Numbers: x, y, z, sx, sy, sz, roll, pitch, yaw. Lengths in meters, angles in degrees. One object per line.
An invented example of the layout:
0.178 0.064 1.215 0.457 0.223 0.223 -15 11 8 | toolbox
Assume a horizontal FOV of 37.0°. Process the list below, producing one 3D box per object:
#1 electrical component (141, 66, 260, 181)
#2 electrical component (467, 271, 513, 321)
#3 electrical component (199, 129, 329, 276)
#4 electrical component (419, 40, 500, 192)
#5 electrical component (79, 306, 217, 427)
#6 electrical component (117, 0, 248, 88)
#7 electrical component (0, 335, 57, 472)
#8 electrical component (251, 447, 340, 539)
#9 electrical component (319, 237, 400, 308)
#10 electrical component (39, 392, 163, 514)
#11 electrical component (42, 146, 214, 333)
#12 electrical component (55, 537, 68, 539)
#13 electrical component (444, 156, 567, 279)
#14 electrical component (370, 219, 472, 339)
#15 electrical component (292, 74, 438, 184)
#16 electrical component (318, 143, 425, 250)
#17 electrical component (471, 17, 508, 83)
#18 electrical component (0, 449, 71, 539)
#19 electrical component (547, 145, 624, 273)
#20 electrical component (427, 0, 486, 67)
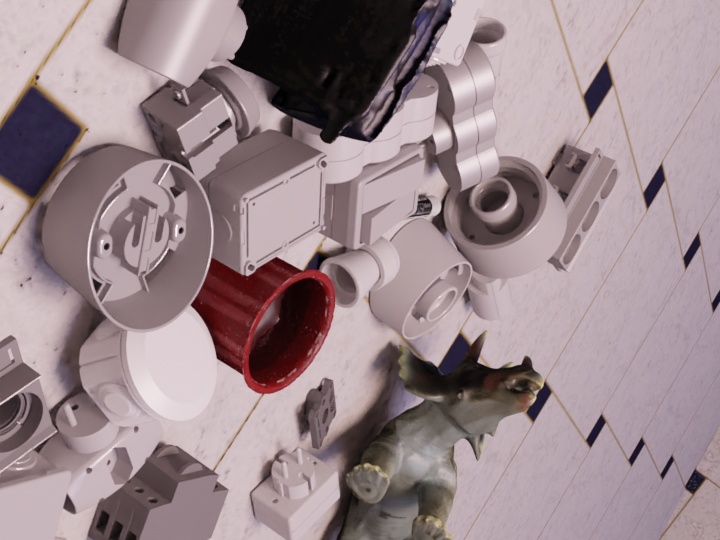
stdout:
-0.095 -0.093 0.656 0.055 0.048 0.066 -40 145 -21 | electrical component
0.130 0.013 1.099 0.043 0.043 0.081 -51 149 -20 | electrical component
-0.066 -0.051 0.719 0.096 0.061 0.061 -33 140 -40 | electrical component
0.070 -0.119 0.889 0.074 0.052 0.138 -25 140 -11 | electrical component
-0.133 0.059 0.682 0.080 0.051 0.080 30 52 -48 | electrical component
-0.092 -0.144 0.619 0.079 0.043 0.077 18 99 -60 | electrical component
-0.208 0.071 0.595 0.042 0.064 0.081 -36 141 -36 | electrical component
-0.057 0.186 0.943 0.066 0.047 0.076 -41 144 -33 | electrical component
0.000 0.000 0.882 0.055 0.045 0.045 -33 140 -41 | electrical component
-0.174 0.106 0.697 0.077 0.043 0.079 -42 145 -32 | electrical component
-0.134 -0.021 0.633 0.099 0.064 0.099 -38 143 -36 | electrical component
-0.201 0.247 0.707 0.108 0.109 0.056 -59 153 -7 | electrical component
0.129 -0.053 0.982 0.108 0.108 0.060 -56 144 -10 | electrical component
0.053 0.011 0.981 0.099 0.064 0.099 -38 154 -22 | electrical component
0.006 -0.122 0.783 0.138 0.052 0.073 -33 139 -41 | electrical component
0.009 -0.066 0.825 0.096 0.061 0.061 -33 139 -41 | electrical component
0.102 -0.181 0.898 0.040 0.040 0.046 -43 150 -30 | electrical component
-0.231 0.155 0.642 0.100 0.048 0.099 -6 119 -56 | electrical component
0.223 -0.068 1.158 0.121 0.063 0.079 -60 151 -5 | electrical component
0.052 -0.203 0.792 0.100 0.048 0.099 2 113 -57 | electrical component
